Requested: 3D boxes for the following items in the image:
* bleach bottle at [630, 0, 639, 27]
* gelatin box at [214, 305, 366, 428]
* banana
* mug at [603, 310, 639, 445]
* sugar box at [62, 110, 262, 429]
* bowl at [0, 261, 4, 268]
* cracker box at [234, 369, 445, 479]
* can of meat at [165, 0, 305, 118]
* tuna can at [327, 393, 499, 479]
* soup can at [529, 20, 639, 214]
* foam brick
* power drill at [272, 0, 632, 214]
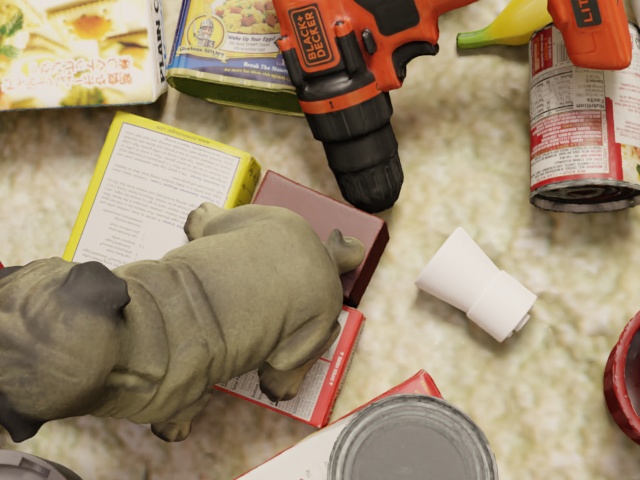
[{"bbox_3d":[0.229,-0.208,0.603,0.103,0.068,0.251,2,88,19],"label":"bleach bottle"},{"bbox_3d":[-0.026,0.064,0.642,0.089,0.030,0.073,19,83,10],"label":"gelatin box"},{"bbox_3d":[0.156,-0.199,0.672,0.069,0.037,0.198,25,82,9],"label":"banana"},{"bbox_3d":[0.205,0.089,0.584,0.093,0.081,0.117,-14,77,3],"label":"mug"},{"bbox_3d":[-0.108,0.018,0.654,0.093,0.048,0.176,18,85,10],"label":"sugar box"},{"bbox_3d":[-0.224,0.050,0.631,0.162,0.055,0.162,7,101,43],"label":"bowl"},{"bbox_3d":[0.009,0.196,0.591,0.213,0.072,0.164,-30,76,1],"label":"cracker box"},{"bbox_3d":[-0.041,-0.129,0.670,0.102,0.057,0.084,10,81,8],"label":"can of meat"},{"bbox_3d":[0.048,0.123,0.546,0.086,0.033,0.086,-2,75,8],"label":"tuna can"},{"bbox_3d":[0.157,-0.073,0.630,0.068,0.068,0.102,0,78,6],"label":"soup can"},{"bbox_3d":[-0.004,0.001,0.642,0.078,0.051,0.053,24,83,10],"label":"foam brick"},{"bbox_3d":[0.070,-0.110,0.588,0.188,0.057,0.184,-11,114,20],"label":"power drill"}]
